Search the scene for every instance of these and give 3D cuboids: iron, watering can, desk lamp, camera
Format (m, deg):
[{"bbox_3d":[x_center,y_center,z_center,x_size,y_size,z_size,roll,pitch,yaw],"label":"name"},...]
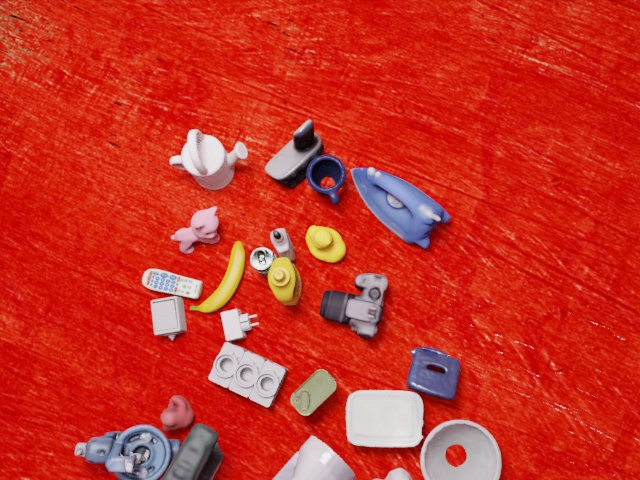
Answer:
[{"bbox_3d":[0.171,-0.100,1.294,0.258,0.141,0.119,38,84,9],"label":"iron"},{"bbox_3d":[-0.256,-0.191,1.307,0.173,0.194,0.101,-28,79,-2],"label":"watering can"},{"bbox_3d":[-0.028,0.496,1.156,0.118,0.213,0.203,41,84,10],"label":"desk lamp"},{"bbox_3d":[0.073,0.138,1.275,0.136,0.101,0.143,12,80,5],"label":"camera"}]

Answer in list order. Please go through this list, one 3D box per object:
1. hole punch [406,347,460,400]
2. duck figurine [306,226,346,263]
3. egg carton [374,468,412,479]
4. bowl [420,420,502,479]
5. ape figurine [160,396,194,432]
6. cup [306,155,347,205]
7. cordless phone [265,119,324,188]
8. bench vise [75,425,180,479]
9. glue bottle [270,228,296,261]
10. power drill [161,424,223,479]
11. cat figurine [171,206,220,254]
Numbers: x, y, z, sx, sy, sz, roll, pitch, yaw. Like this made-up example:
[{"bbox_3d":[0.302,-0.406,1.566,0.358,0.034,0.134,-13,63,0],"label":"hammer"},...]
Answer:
[{"bbox_3d":[0.244,0.288,1.243,0.108,0.091,0.101,15,81,6],"label":"hole punch"},{"bbox_3d":[0.012,0.005,1.311,0.104,0.086,0.077,40,84,9],"label":"duck figurine"},{"bbox_3d":[0.165,0.566,1.206,0.107,0.069,0.150,-25,79,-2],"label":"egg carton"},{"bbox_3d":[0.293,0.464,1.216,0.167,0.075,0.167,-1,79,3],"label":"bowl"},{"bbox_3d":[-0.320,0.385,1.254,0.076,0.092,0.078,36,83,9],"label":"ape figurine"},{"bbox_3d":[0.021,-0.130,1.332,0.091,0.095,0.118,-20,79,-1],"label":"cup"},{"bbox_3d":[-0.063,-0.205,1.304,0.094,0.185,0.147,43,84,10],"label":"cordless phone"},{"bbox_3d":[-0.410,0.456,1.180,0.207,0.220,0.121,-15,79,0],"label":"bench vise"},{"bbox_3d":[-0.087,0.003,1.272,0.037,0.173,0.078,-23,79,-1],"label":"glue bottle"},{"bbox_3d":[-0.271,0.486,1.173,0.075,0.208,0.230,24,82,8],"label":"power drill"},{"bbox_3d":[-0.281,-0.025,1.316,0.128,0.118,0.067,-24,79,-1],"label":"cat figurine"}]
